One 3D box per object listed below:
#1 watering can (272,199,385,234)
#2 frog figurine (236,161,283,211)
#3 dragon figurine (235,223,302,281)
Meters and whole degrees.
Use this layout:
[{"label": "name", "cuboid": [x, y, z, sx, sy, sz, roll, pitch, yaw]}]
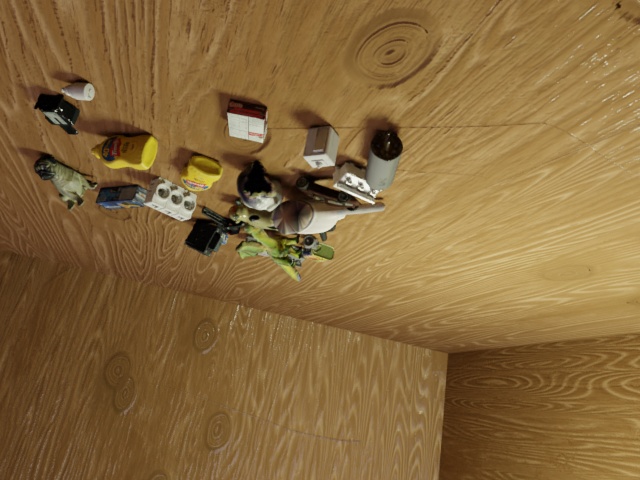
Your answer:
[{"label": "watering can", "cuboid": [0.005, -0.079, 1.562, 0.345, 0.104, 0.225, -11, 175, 37]}, {"label": "frog figurine", "cuboid": [-0.173, -0.142, 1.497, 0.138, 0.123, 0.158, 42, 173, 10]}, {"label": "dragon figurine", "cuboid": [-0.200, 0.046, 1.975, 0.243, 0.125, 0.400, 8, 143, 8]}]
